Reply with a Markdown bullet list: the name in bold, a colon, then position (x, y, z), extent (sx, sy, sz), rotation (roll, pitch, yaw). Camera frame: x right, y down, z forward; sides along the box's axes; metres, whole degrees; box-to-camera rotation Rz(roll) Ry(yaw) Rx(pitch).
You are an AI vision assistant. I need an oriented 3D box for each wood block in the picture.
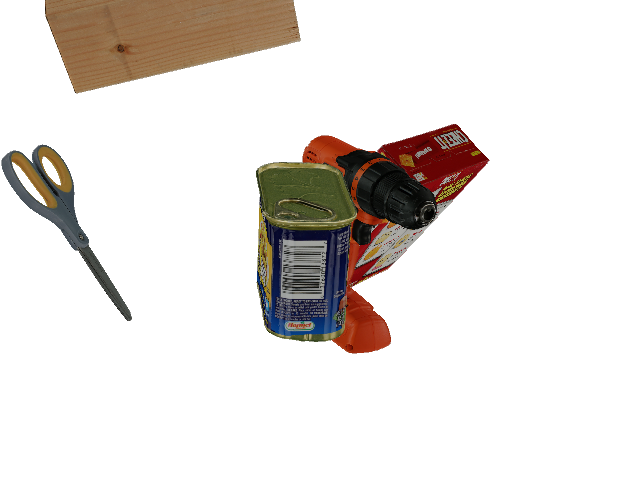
- **wood block**: position (-0.131, -0.212, 0.946), extent (0.206, 0.090, 0.091), rotation (-13, -42, -2)

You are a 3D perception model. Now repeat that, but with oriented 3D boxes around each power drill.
- **power drill**: position (0.040, 0.008, 1.012), extent (0.057, 0.188, 0.185), rotation (-6, 24, -30)

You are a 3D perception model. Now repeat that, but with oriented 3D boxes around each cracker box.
- **cracker box**: position (0.075, -0.033, 1.251), extent (0.163, 0.072, 0.214), rotation (-23, -22, -50)

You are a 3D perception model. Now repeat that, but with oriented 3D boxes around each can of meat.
- **can of meat**: position (-0.012, 0.006, 0.687), extent (0.057, 0.084, 0.102), rotation (0, 24, -8)

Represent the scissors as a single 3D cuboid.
- **scissors**: position (-0.244, -0.017, 1.076), extent (0.016, 0.201, 0.096), rotation (-27, 26, 23)
